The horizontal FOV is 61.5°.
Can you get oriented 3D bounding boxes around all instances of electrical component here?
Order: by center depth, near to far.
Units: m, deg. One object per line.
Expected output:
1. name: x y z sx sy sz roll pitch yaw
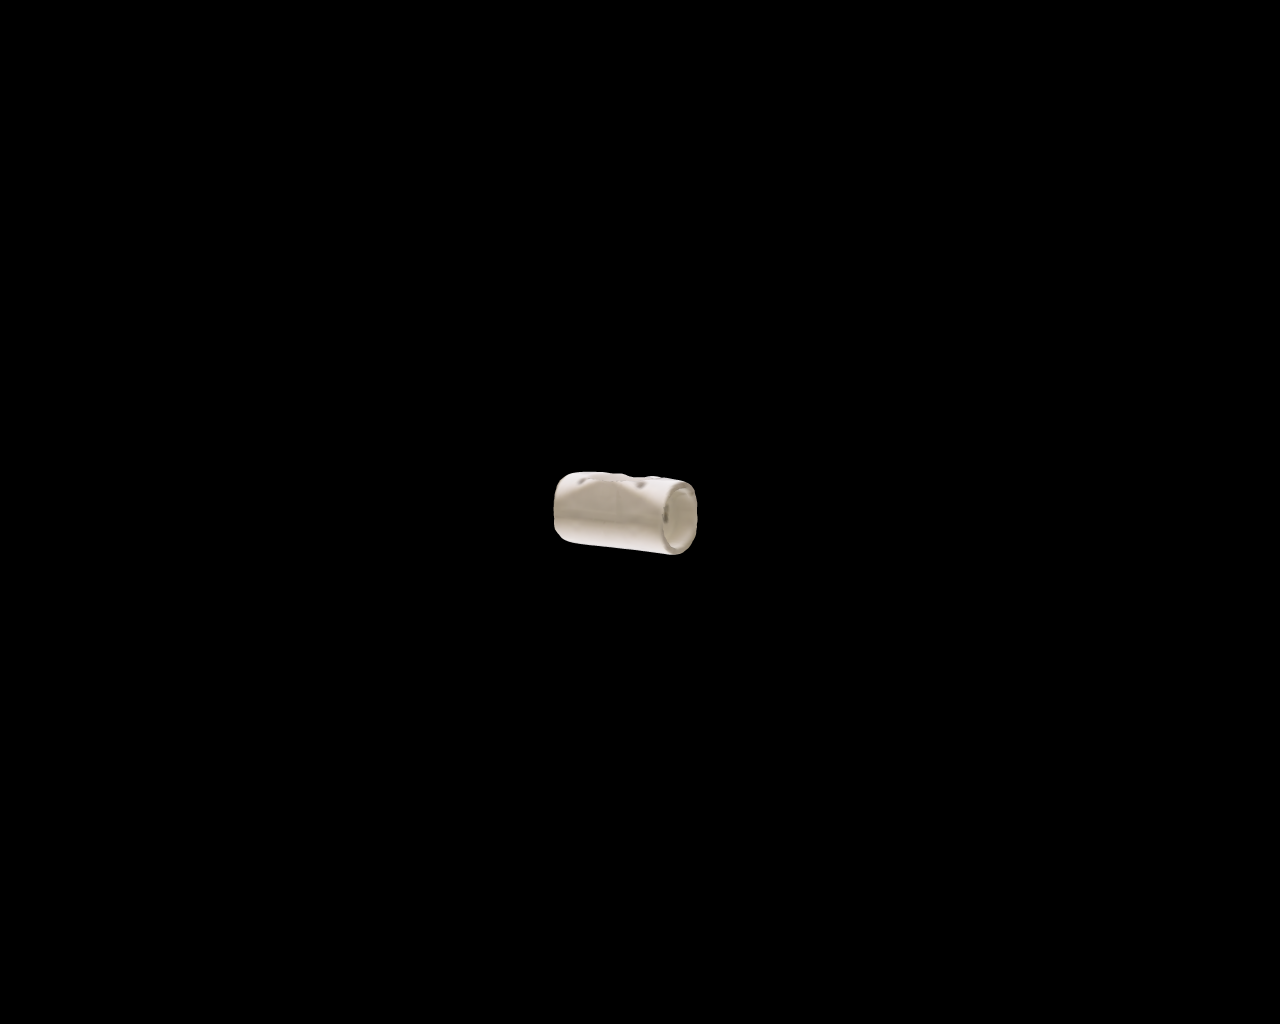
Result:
1. electrical component: 0.001 -0.003 0.650 0.077 0.044 0.079 6 11 32
